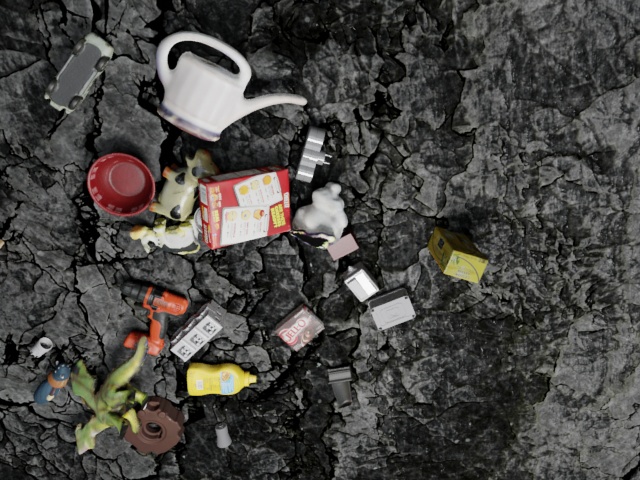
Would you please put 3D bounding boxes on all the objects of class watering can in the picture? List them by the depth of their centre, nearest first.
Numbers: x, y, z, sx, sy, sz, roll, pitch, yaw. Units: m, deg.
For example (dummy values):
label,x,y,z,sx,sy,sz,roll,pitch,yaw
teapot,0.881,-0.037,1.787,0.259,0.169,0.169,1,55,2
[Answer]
label,x,y,z,sx,sy,sz,roll,pitch,yaw
watering can,-0.224,-0.326,1.186,0.346,0.221,0.106,27,18,-12

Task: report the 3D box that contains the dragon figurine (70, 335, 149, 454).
label,x,y,z,sx,sy,sz,roll,pitch,yaw
dragon figurine,-0.599,0.413,1.423,0.243,0.407,0.123,17,10,15

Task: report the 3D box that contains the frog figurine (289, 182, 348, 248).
label,x,y,z,sx,sy,sz,roll,pitch,yaw
frog figurine,0.004,-0.066,1.306,0.137,0.162,0.120,1,-28,29
